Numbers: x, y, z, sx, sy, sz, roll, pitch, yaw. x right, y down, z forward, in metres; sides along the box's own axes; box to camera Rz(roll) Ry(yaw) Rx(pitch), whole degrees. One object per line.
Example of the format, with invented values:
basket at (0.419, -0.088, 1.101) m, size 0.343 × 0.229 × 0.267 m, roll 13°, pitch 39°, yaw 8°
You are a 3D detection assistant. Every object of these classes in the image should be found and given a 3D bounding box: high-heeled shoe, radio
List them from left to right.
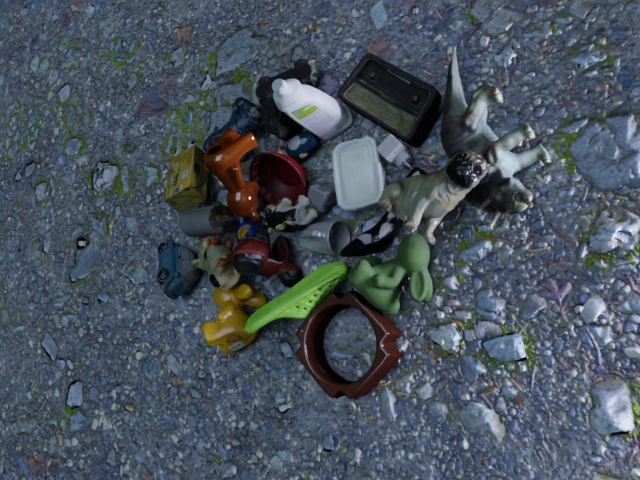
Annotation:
high-heeled shoe at (0.141, -0.060, 1.193) m, size 0.249 × 0.086 × 0.145 m, roll -21°, pitch 68°, yaw 20°
radio at (0.163, -0.322, 1.229) m, size 0.230 × 0.073 × 0.131 m, roll 40°, pitch 101°, yaw 28°

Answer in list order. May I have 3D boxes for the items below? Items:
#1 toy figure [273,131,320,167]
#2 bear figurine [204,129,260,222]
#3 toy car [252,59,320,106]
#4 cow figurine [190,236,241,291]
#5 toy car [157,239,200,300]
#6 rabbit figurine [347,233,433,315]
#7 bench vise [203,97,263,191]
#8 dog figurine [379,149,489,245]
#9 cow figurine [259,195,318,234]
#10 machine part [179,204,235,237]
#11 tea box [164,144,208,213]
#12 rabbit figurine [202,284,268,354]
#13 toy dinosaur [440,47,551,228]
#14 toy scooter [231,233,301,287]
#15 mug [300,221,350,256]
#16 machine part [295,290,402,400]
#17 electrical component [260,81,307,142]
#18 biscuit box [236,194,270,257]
toy figure at (-0.072, -0.220, 1.355) m, size 0.154 × 0.057 × 0.064 m, roll -31°, pitch 29°, yaw 23°
bear figurine at (-0.187, -0.148, 1.282) m, size 0.132 × 0.195 × 0.120 m, roll -45°, pitch 36°, yaw -19°
toy car at (-0.089, -0.404, 1.398) m, size 0.202 × 0.056 × 0.073 m, roll -16°, pitch 67°, yaw 24°
cow figurine at (-0.262, 0.057, 1.362) m, size 0.195 × 0.085 × 0.127 m, roll 51°, pitch 124°, yaw 47°
toy car at (-0.375, 0.074, 1.451) m, size 0.103 × 0.109 × 0.162 m, roll -10°, pitch 63°, yaw 5°
rabbit figurine at (0.166, 0.068, 1.129) m, size 0.170 × 0.121 × 0.159 m, roll -46°, pitch 69°, yaw 17°
bench vise at (-0.221, -0.241, 1.392) m, size 0.224 × 0.128 × 0.240 m, roll -16°, pitch 56°, yaw 34°
dog figurine at (0.219, -0.112, 1.053) m, size 0.172 × 0.121 × 0.190 m, roll 44°, pitch 105°, yaw 32°
cow figurine at (-0.093, -0.051, 1.298) m, size 0.167 × 0.068 × 0.098 m, roll -5°, pitch 34°, yaw 47°
machine part at (-0.297, -0.049, 1.404) m, size 0.243 × 0.079 × 0.079 m, roll -5°, pitch 78°, yaw 48°
tea box at (-0.361, -0.167, 1.465) m, size 0.098 × 0.068 × 0.170 m, roll -23°, pitch 46°, yaw 23°
rabbit figurine at (-0.219, 0.171, 1.334) m, size 0.162 × 0.121 × 0.173 m, roll -37°, pitch 47°, yaw 15°
toy dinosaur at (0.320, -0.201, 1.102) m, size 0.192 × 0.131 × 0.405 m, roll -38°, pitch 59°, yaw 17°
toy scooter at (-0.126, 0.032, 1.289) m, size 0.075 × 0.184 × 0.135 m, roll -44°, pitch 36°, yaw 41°
mug at (-0.003, -0.004, 1.250) m, size 0.107 × 0.109 × 0.080 m, roll -2°, pitch 86°, yaw 42°
machine part at (0.061, 0.228, 1.179) m, size 0.201 × 0.087 × 0.201 m, roll 45°, pitch 105°, yaw 28°
electrical component at (-0.084, -0.317, 1.333) m, size 0.058 × 0.134 × 0.115 m, roll 31°, pitch 53°, yaw 33°
biscuit box at (-0.173, -0.031, 1.371) m, size 0.063 × 0.059 × 0.202 m, roll -13°, pitch 74°, yaw 27°
